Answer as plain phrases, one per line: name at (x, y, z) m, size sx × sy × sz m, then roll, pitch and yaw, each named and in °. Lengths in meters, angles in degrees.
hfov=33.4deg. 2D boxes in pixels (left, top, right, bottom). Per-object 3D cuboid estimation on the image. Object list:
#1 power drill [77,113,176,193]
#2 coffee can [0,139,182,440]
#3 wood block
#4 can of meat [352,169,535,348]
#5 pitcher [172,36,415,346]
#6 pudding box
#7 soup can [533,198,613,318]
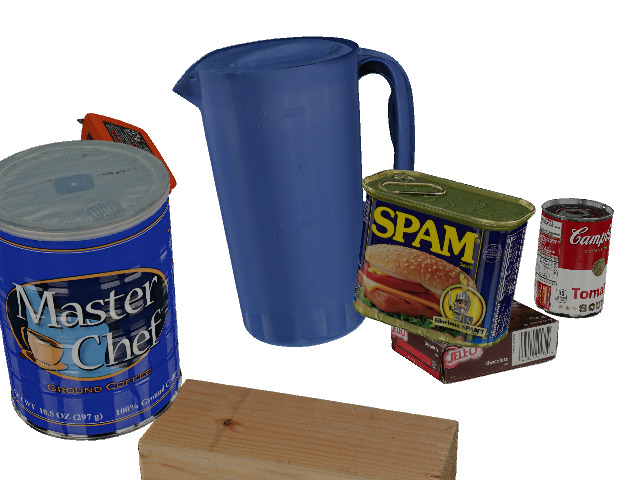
power drill at (-0.184, 0.009, 0.842) m, size 0.057 × 0.188 × 0.185 m, roll 16°, pitch 25°, yaw -39°
coffee can at (-0.134, 0.027, 0.610) m, size 0.103 × 0.140 × 0.103 m, roll 1°, pitch 32°, yaw -1°
wood block at (-0.013, 0.170, 0.754) m, size 0.206 × 0.090 × 0.090 m, roll 7°, pitch 26°, yaw 16°
can of meat at (0.071, 0.011, 0.649) m, size 0.102 × 0.084 × 0.057 m, roll 17°, pitch 23°, yaw 28°
pitcher at (-0.014, -0.042, 0.875) m, size 0.149 × 0.243 × 0.144 m, roll 13°, pitch 28°, yaw 42°
pudding box at (0.127, 0.080, 0.893) m, size 0.113 × 0.039 × 0.090 m, roll -7°, pitch 17°, yaw -23°
soup can at (0.245, 0.017, 1.039) m, size 0.068 × 0.102 × 0.068 m, roll 1°, pitch 18°, yaw 0°
